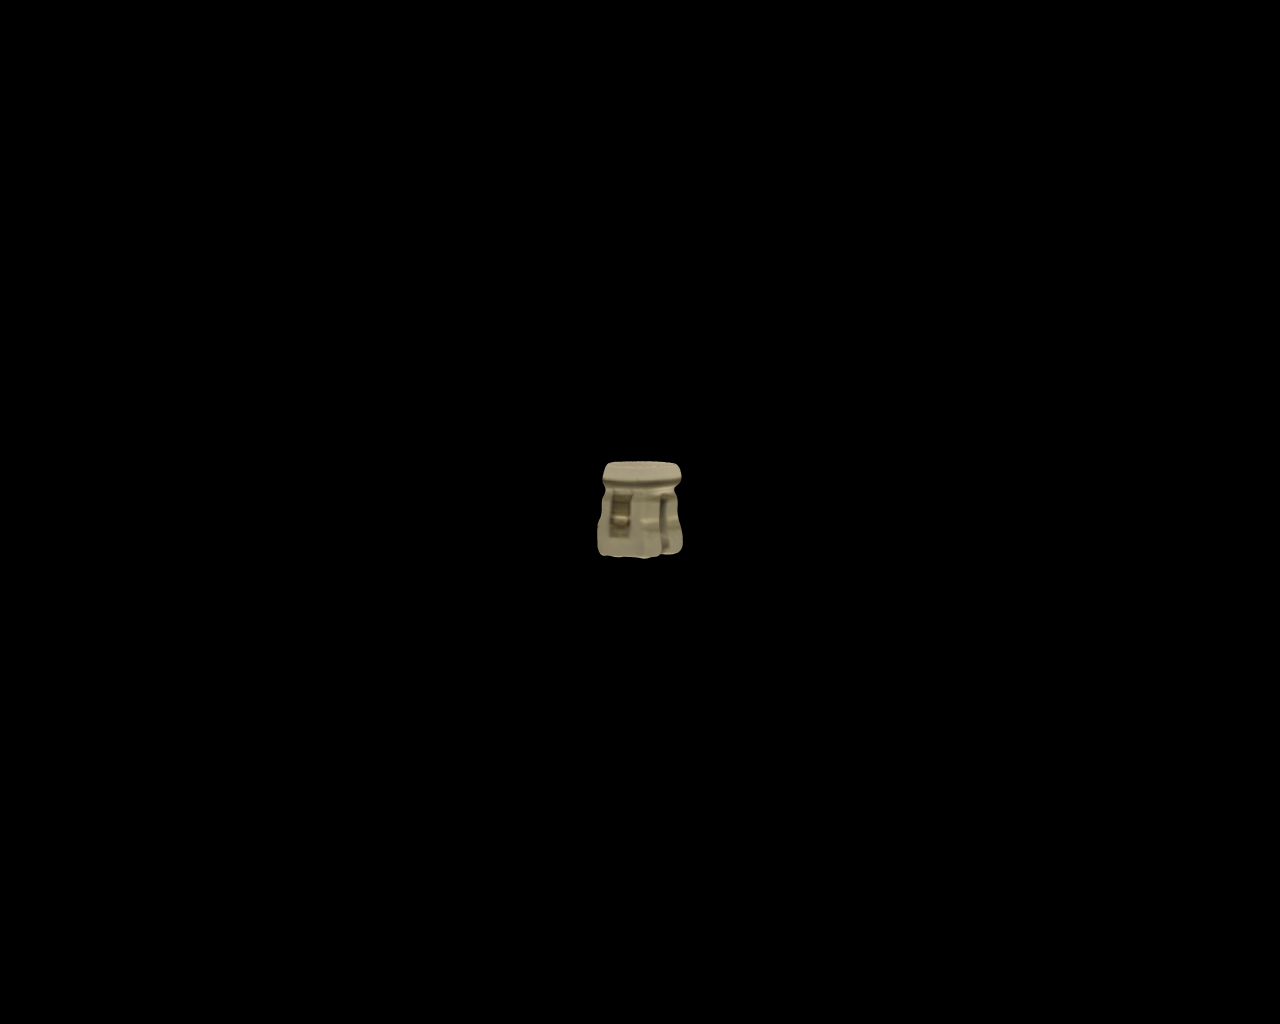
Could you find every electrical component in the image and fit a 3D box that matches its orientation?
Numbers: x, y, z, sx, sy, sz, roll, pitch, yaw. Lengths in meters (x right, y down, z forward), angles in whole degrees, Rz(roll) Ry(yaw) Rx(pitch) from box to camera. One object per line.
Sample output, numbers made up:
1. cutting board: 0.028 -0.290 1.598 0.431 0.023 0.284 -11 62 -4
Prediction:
1. electrical component: 0.001 -0.003 0.650 0.048 0.055 0.066 3 6 32
